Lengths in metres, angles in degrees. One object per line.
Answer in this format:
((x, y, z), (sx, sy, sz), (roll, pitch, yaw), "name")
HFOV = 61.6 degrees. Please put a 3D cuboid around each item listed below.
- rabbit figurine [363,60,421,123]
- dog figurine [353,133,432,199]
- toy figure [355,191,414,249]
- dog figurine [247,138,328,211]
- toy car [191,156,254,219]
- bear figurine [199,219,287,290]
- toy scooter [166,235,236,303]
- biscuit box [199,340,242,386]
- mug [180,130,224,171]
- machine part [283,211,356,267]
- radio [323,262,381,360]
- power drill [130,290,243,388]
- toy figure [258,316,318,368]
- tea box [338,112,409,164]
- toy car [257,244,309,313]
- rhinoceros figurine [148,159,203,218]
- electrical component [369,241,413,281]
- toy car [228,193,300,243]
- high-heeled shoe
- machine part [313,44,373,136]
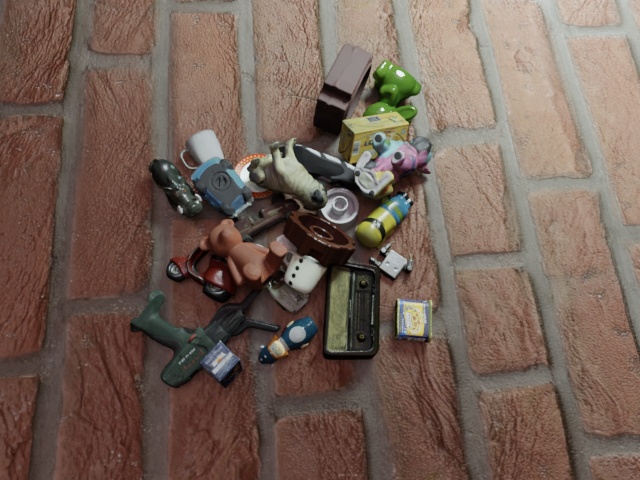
((0.192, -0.378, 1.490), (0.159, 0.121, 0.170), (31, 90, 0), "rabbit figurine")
((0.201, -0.187, 1.382), (0.109, 0.219, 0.191), (43, 112, 27), "dog figurine")
((0.162, -0.055, 1.366), (0.180, 0.089, 0.082), (-42, 70, -14), "toy figure")
((-0.083, -0.134, 1.348), (0.121, 0.172, 0.190), (-28, 87, -42), "dog figurine")
((-0.239, -0.124, 1.357), (0.109, 0.103, 0.162), (-44, 84, -9), "toy car")
((-0.183, 0.020, 1.238), (0.196, 0.132, 0.120), (44, 63, 12), "bear figurine")
((-0.271, 0.063, 1.307), (0.184, 0.075, 0.135), (24, 69, 10), "toy scooter")
((-0.211, 0.274, 1.165), (0.059, 0.202, 0.063), (40, 71, 7), "biscuit box")
((-0.302, -0.217, 1.401), (0.109, 0.081, 0.107), (-30, 84, -17), "mug")
((-0.003, -0.004, 1.276), (0.179, 0.179, 0.056), (31, 110, 7), "machine part")
((0.076, 0.170, 1.288), (0.131, 0.073, 0.229), (5, 70, -2), "radio")
((-0.316, 0.204, 1.240), (0.207, 0.086, 0.232), (35, 86, 5), "power drill")
((-0.079, 0.239, 1.265), (0.154, 0.057, 0.064), (-34, 54, -12), "toy figure")
((0.139, -0.269, 1.410), (0.170, 0.098, 0.068), (-14, 46, -26), "tea box")
((-0.112, 0.093, 1.313), (0.202, 0.056, 0.073), (44, 74, 11), "toy car")
((-0.357, -0.130, 1.350), (0.073, 0.112, 0.190), (-33, 68, -16), "rhinoceros figurine")
((0.185, 0.054, 1.352), (0.102, 0.045, 0.078), (41, 72, 11), "electrical component")
((-0.146, -0.054, 1.355), (0.202, 0.053, 0.089), (-29, 51, -11), "toy car")
((0.003, -0.199, 1.431), (0.249, 0.145, 0.086), (32, 114, 30), "high-heeled shoe")
((0.062, -0.393, 1.422), (0.087, 0.201, 0.201), (23, 70, 2), "machine part")
